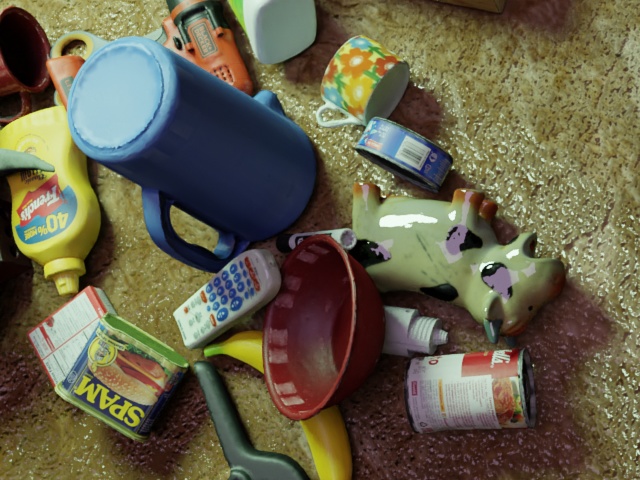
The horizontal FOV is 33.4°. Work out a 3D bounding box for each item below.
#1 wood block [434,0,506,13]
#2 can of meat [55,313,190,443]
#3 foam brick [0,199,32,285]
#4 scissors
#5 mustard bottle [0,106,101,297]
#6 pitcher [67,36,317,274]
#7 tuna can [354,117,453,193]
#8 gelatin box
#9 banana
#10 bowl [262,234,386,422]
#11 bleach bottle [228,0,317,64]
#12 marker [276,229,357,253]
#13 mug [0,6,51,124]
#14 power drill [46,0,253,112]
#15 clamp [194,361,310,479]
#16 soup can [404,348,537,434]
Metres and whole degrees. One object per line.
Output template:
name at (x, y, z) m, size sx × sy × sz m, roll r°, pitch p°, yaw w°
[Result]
wood block at (0.077, -0.287, 0.999) m, size 0.206 × 0.090 × 0.091 m, roll 17°, pitch 85°, yaw 22°
can of meat at (-0.186, 0.130, 1.022) m, size 0.102 × 0.057 × 0.084 m, roll 32°, pitch 94°, yaw -4°
foam brick at (-0.346, 0.002, 1.121) m, size 0.051 × 0.053 × 0.078 m, roll -23°, pitch 74°, yaw 15°
scissors at (-0.208, -0.214, 1.129) m, size 0.202 × 0.016 × 0.096 m, roll -37°, pitch 70°, yaw 10°
mustard bottle at (-0.274, -0.034, 1.098) m, size 0.096 × 0.058 × 0.191 m, roll -19°, pitch 75°, yaw 18°
pitcher at (-0.113, -0.077, 0.947) m, size 0.145 × 0.242 × 0.149 m, roll -34°, pitch 65°, yaw 15°
tuna can at (0.076, -0.077, 0.963) m, size 0.086 × 0.086 × 0.034 m, roll 28°, pitch 89°, yaw 22°
gelatin box at (-0.242, 0.101, 1.078) m, size 0.089 × 0.030 × 0.073 m, roll -37°, pitch 72°, yaw 10°
banana at (-0.023, 0.148, 0.988) m, size 0.198 × 0.037 × 0.070 m, roll 46°, pitch 110°, yaw 22°
bowl at (0.010, 0.078, 0.925) m, size 0.162 × 0.055 × 0.162 m, roll -31°, pitch 53°, yaw 54°
bleach bottle at (-0.091, -0.298, 1.068) m, size 0.068 × 0.102 × 0.251 m, roll -26°, pitch 63°, yaw -12°
marker at (-0.006, 0.001, 0.981) m, size 0.121 × 0.020 × 0.020 m, roll -4°, pitch 76°, yaw 59°
mug at (-0.342, -0.182, 1.138) m, size 0.082 × 0.093 × 0.117 m, roll -12°, pitch 97°, yaw 23°
power drill at (-0.178, -0.189, 1.079) m, size 0.188 × 0.057 × 0.184 m, roll -26°, pitch 80°, yaw 12°
clamp at (-0.073, 0.218, 0.991) m, size 0.210 × 0.036 × 0.164 m, roll 21°, pitch 87°, yaw 20°
soup can at (0.129, 0.131, 0.916) m, size 0.102 × 0.068 × 0.068 m, roll -7°, pitch 78°, yaw 19°
